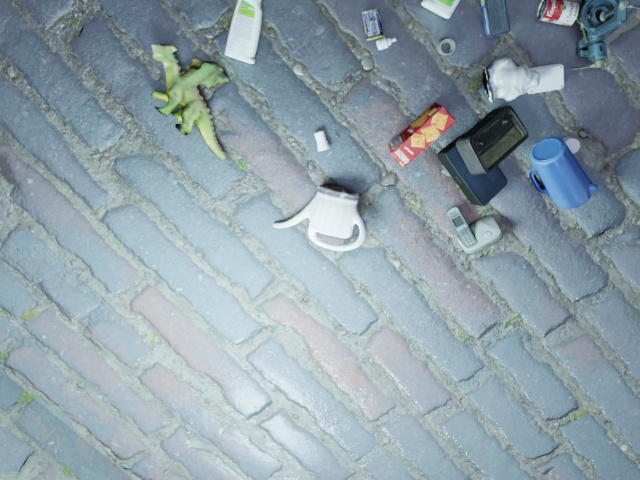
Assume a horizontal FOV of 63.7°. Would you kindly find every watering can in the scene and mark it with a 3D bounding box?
[{"bbox_3d":[0.005,-0.090,1.791,0.349,0.104,0.223,16,100,18],"label":"watering can"}]

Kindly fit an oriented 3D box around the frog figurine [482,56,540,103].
[{"bbox_3d":[0.594,-0.506,1.606,0.159,0.123,0.137,-12,92,9],"label":"frog figurine"}]

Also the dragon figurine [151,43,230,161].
[{"bbox_3d":[-0.400,-0.476,1.694,0.406,0.124,0.241,40,99,-20],"label":"dragon figurine"}]
